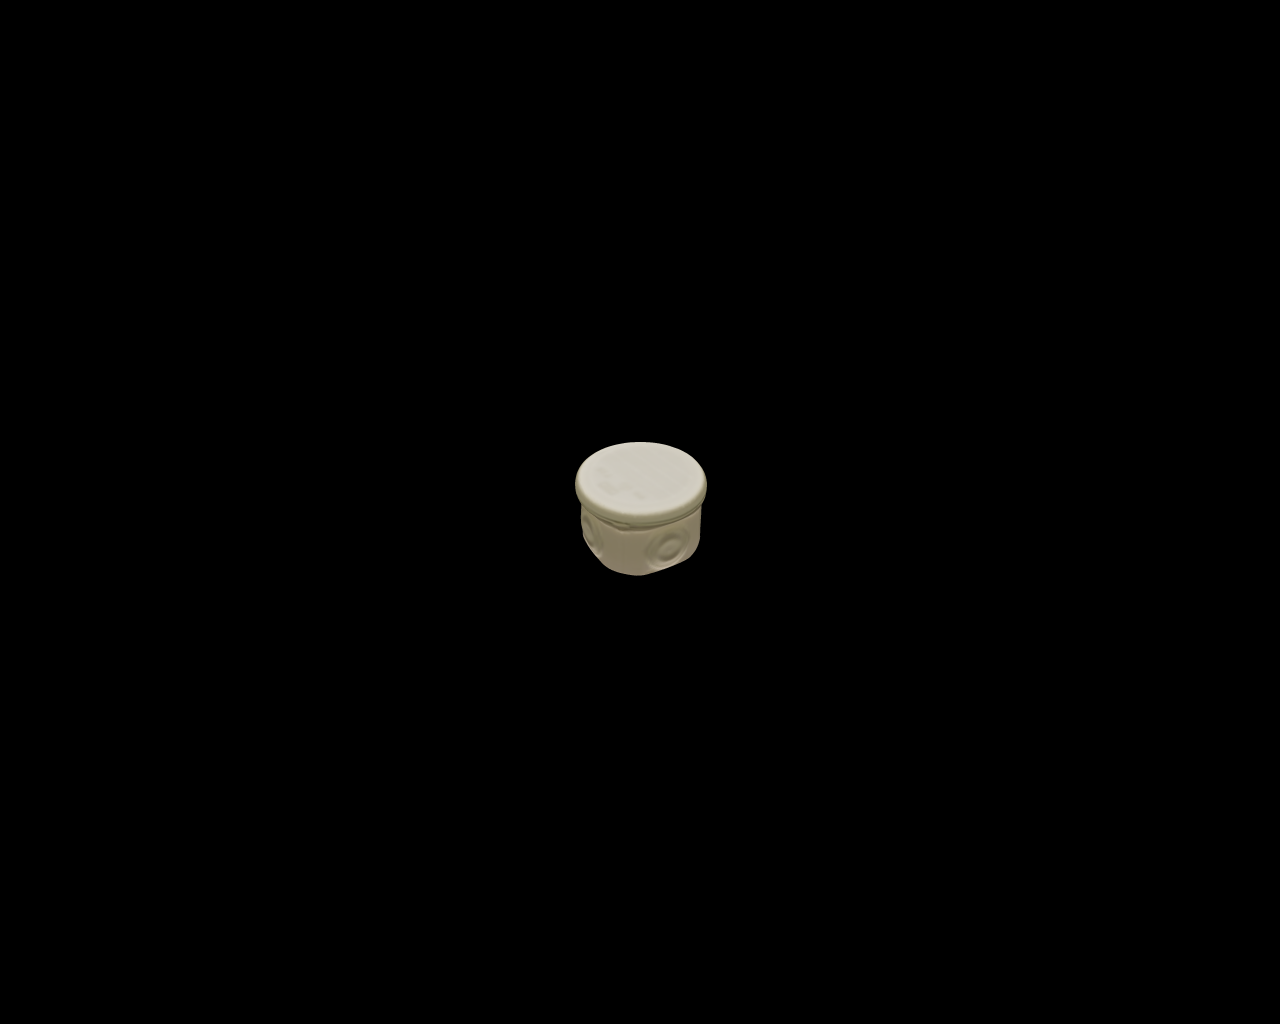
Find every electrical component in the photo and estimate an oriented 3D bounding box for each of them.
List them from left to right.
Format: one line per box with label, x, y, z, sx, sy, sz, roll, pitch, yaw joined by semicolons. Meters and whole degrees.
electrical component;0.001;-0.003;0.650;0.080;0.050;0.080;0;37;0
